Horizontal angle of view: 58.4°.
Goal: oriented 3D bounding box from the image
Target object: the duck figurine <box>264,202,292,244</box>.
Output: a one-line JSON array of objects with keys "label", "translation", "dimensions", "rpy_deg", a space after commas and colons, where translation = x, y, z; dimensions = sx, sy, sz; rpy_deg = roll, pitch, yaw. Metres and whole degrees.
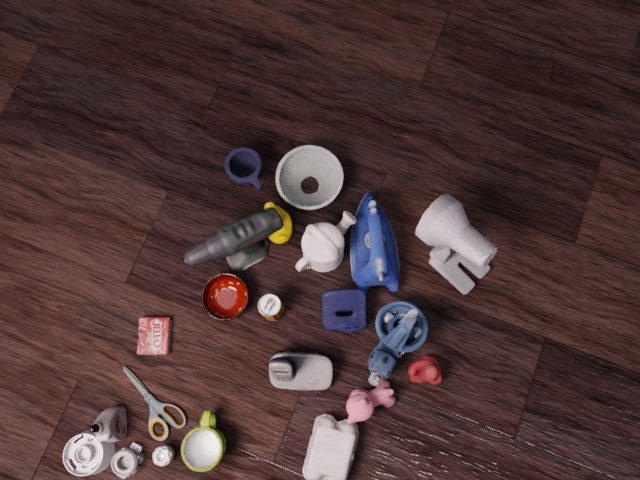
[{"label": "duck figurine", "translation": [-0.108, -0.045, 1.397], "dimensions": [0.077, 0.086, 0.104], "rpy_deg": [-22, 78, -4]}]

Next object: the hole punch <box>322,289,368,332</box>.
[{"label": "hole punch", "translation": [0.059, 0.166, 1.347], "dimensions": [0.108, 0.091, 0.101], "rpy_deg": [-3, 77, 0]}]

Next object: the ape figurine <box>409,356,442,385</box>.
[{"label": "ape figurine", "translation": [0.248, 0.303, 1.315], "dimensions": [0.077, 0.092, 0.076], "rpy_deg": [38, 80, 8]}]

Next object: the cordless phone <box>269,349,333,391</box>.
[{"label": "cordless phone", "translation": [-0.045, 0.289, 1.272], "dimensions": [0.147, 0.185, 0.094], "rpy_deg": [0, 77, 1]}]

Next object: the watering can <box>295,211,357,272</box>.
[{"label": "watering can", "translation": [0.011, 0.003, 1.331], "dimensions": [0.101, 0.194, 0.173], "rpy_deg": [23, 79, 6]}]

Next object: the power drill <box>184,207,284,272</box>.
[{"label": "power drill", "translation": [-0.188, 0.011, 1.323], "dimensions": [0.230, 0.208, 0.075], "rpy_deg": [-31, 79, -6]}]

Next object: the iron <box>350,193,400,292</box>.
[{"label": "iron", "translation": [0.128, -0.006, 1.359], "dimensions": [0.118, 0.141, 0.258], "rpy_deg": [-5, 77, -1]}]

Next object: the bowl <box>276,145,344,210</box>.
[{"label": "bowl", "translation": [-0.025, -0.147, 1.425], "dimensions": [0.167, 0.075, 0.167], "rpy_deg": [0, 77, 0]}]

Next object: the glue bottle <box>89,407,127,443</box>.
[{"label": "glue bottle", "translation": [-0.468, 0.409, 1.254], "dimensions": [0.037, 0.173, 0.078], "rpy_deg": [-9, 77, -1]}]

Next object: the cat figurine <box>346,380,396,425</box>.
[{"label": "cat figurine", "translation": [0.110, 0.364, 1.289], "dimensions": [0.128, 0.118, 0.067], "rpy_deg": [-23, 78, -4]}]

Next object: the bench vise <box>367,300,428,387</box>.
[{"label": "bench vise", "translation": [0.178, 0.226, 1.267], "dimensions": [0.121, 0.220, 0.207], "rpy_deg": [10, 78, 3]}]

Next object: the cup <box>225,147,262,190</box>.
[{"label": "cup", "translation": [-0.176, -0.163, 1.419], "dimensions": [0.092, 0.095, 0.117], "rpy_deg": [-36, 80, -7]}]

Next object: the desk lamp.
[{"label": "desk lamp", "translation": [0.316, 0.009, 1.318], "dimensions": [0.203, 0.213, 0.118], "rpy_deg": [43, 81, 9]}]

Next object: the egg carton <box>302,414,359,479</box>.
[{"label": "egg carton", "translation": [0.026, 0.475, 1.290], "dimensions": [0.107, 0.069, 0.150], "rpy_deg": [14, 78, 3]}]
